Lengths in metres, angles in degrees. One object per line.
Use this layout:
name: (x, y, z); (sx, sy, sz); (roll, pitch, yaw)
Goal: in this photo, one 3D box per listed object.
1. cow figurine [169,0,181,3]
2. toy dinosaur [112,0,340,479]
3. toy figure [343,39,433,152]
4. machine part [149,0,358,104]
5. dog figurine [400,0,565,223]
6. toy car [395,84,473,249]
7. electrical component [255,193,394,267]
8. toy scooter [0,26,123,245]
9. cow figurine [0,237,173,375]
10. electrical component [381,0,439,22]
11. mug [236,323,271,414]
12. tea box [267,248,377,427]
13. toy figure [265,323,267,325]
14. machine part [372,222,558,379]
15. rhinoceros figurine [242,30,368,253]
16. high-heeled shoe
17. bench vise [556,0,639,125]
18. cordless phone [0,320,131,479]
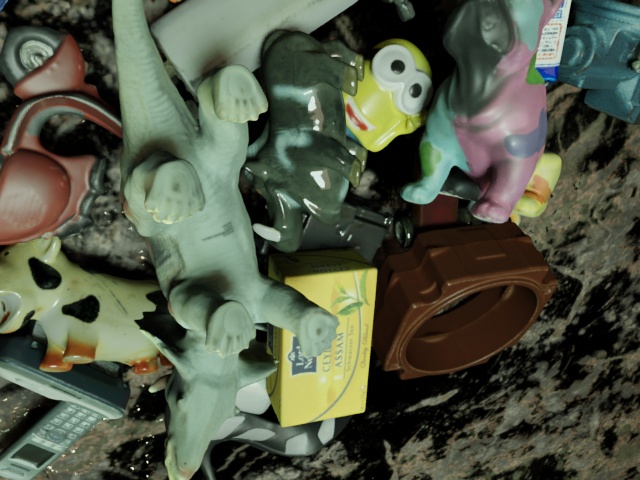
cow figurine: (-0.105, -0.271, 0.395); (0.098, 0.068, 0.167); (22, 105, -24)
toy dinosaur: (-0.104, -0.011, 0.435); (0.131, 0.192, 0.404); (-19, 103, -37)
toy figure: (0.027, -0.122, 0.524); (0.180, 0.089, 0.082); (-39, 132, 13)
machine part: (-0.054, -0.192, 0.455); (0.243, 0.079, 0.079); (-35, 124, 0)
dog figurine: (0.162, -0.130, 0.474); (0.191, 0.109, 0.219); (-10, 117, -47)
toy car: (0.130, -0.076, 0.603); (0.089, 0.053, 0.201); (-9, 121, -8)
electrical component: (-0.001, -0.002, 0.592); (0.134, 0.058, 0.114); (14, 110, -28)
toy scooter: (-0.211, -0.074, 0.453); (0.135, 0.075, 0.183); (18, 90, -30)
cow figurine: (-0.224, 0.059, 0.511); (0.085, 0.127, 0.194); (-28, 149, 35)
electrical component: (0.079, -0.257, 0.502); (0.063, 0.021, 0.093); (-36, 124, 1)
mug: (-0.105, 0.142, 0.620); (0.107, 0.081, 0.109); (16, 111, -21)
tea box: (-0.002, 0.099, 0.559); (0.098, 0.068, 0.169); (-6, 112, -19)
toy figure: (-0.068, 0.063, 0.600); (0.154, 0.058, 0.064); (31, 137, -32)
machine part: (0.166, 0.079, 0.653); (0.201, 0.087, 0.201); (-6, 138, -18)
rhinoceros figurine: (-0.016, -0.075, 0.455); (0.112, 0.073, 0.190); (7, 120, 4)
high-heeled shoe: (-0.073, 0.215, 0.697); (0.249, 0.086, 0.145); (-17, 92, -32)
bench vise: (0.347, -0.243, 0.559); (0.223, 0.129, 0.240); (-1, 122, -24)
cordless phone: (-0.306, 0.174, 0.559); (0.184, 0.089, 0.146); (-43, 124, 11)
